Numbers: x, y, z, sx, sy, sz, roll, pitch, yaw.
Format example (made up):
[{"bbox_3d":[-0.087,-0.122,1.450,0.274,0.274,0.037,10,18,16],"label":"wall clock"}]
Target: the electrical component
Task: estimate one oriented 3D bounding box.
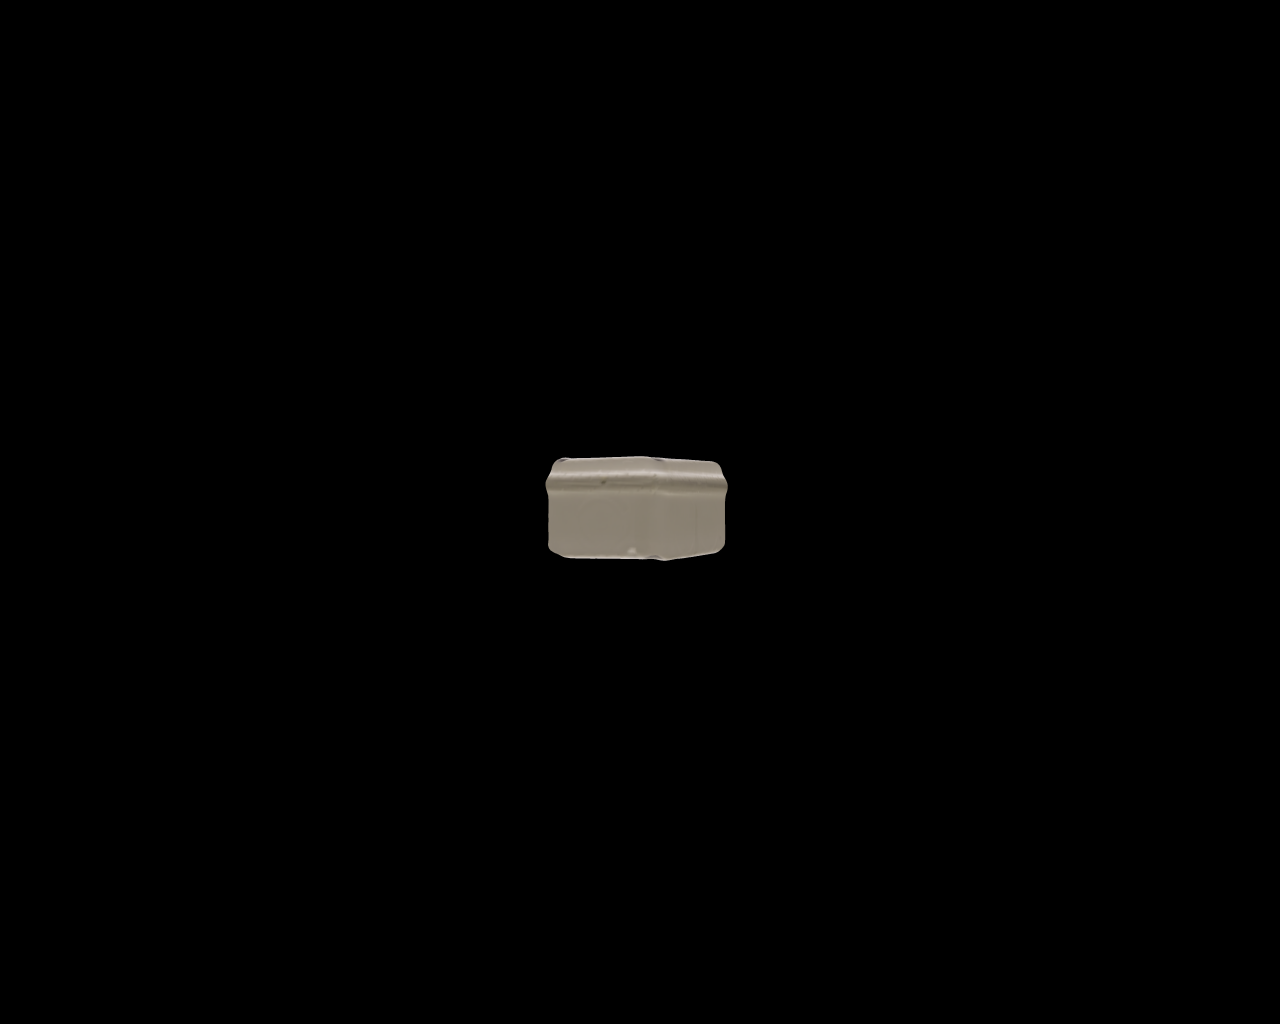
[{"bbox_3d":[0.001,-0.003,0.650,0.078,0.057,0.113,0,0,24],"label":"electrical component"}]
